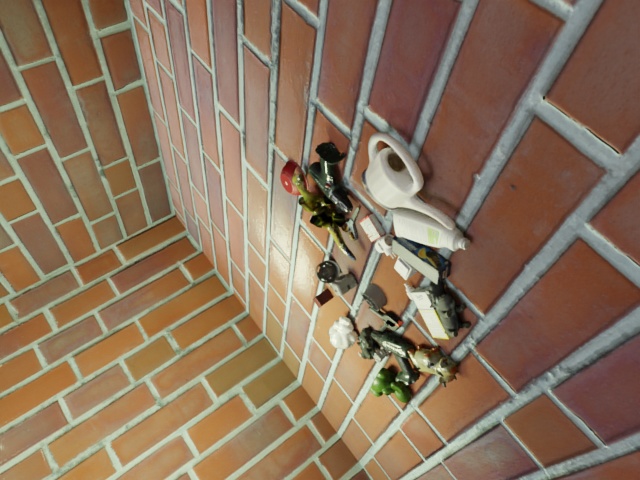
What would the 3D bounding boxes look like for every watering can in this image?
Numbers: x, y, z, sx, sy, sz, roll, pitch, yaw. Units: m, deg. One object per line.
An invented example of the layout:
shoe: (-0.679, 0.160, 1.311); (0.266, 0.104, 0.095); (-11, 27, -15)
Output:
watering can: (0.236, -0.146, 1.479); (0.349, 0.105, 0.221); (57, 157, 7)

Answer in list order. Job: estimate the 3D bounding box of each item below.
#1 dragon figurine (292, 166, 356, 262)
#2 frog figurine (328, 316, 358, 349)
dragon figurine: (0.006, -0.101, 2.010); (0.407, 0.122, 0.244); (60, 177, -12)
frog figurine: (0.111, 0.427, 2.367); (0.137, 0.125, 0.156); (24, 141, -1)
